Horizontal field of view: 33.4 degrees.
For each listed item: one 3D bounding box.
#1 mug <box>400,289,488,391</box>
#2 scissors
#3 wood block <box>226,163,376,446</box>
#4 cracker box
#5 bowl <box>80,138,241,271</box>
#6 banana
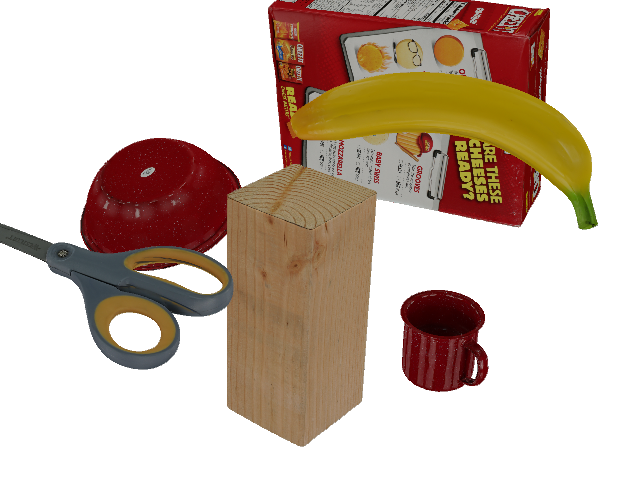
[{"bbox_3d":[0.141,0.119,1.186,0.093,0.081,0.117,-23,39,-34],"label":"mug"},{"bbox_3d":[-0.153,0.026,0.636,0.202,0.096,0.016,8,-44,9],"label":"scissors"},{"bbox_3d":[-0.019,0.054,0.896,0.090,0.206,0.090,22,33,33],"label":"wood block"},{"bbox_3d":[0.071,-0.113,0.864,0.214,0.164,0.072,12,37,23],"label":"cracker box"},{"bbox_3d":[-0.159,-0.048,1.019,0.162,0.162,0.055,0,-43,12],"label":"bowl"},{"bbox_3d":[0.083,-0.069,0.653,0.198,0.069,0.037,18,-17,5],"label":"banana"}]
